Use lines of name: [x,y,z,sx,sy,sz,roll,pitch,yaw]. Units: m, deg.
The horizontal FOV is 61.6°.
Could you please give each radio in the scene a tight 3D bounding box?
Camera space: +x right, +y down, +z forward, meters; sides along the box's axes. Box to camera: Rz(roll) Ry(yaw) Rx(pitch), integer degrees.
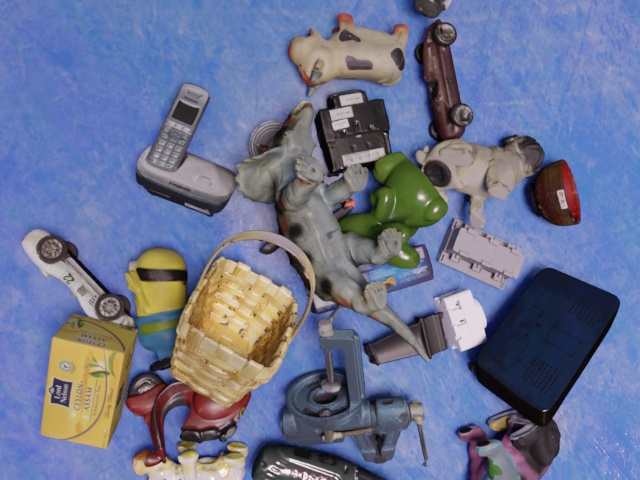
radio: [0.355,0.160,0.848,0.131,0.073,0.229,31,66,33]

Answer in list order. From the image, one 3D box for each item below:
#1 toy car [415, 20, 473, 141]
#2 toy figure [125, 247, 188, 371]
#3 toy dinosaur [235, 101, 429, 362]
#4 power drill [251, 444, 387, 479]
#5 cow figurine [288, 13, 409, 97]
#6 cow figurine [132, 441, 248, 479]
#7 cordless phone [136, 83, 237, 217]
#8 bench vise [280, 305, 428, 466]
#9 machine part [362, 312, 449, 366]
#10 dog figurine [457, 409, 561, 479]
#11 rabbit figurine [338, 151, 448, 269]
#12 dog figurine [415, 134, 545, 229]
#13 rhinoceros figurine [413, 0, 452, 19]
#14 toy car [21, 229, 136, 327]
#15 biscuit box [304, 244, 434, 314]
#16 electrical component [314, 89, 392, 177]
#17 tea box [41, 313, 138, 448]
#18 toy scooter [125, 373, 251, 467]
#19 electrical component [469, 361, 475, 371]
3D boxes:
toy car: [0.200,-0.261,0.893,0.053,0.089,0.202,-11,88,-13]
toy figure: [-0.234,0.101,0.804,0.089,0.082,0.180,-13,83,-20]
toy dinosaur: [0.005,0.001,0.769,0.131,0.192,0.404,-23,93,-34]
power drill: [-0.013,0.419,0.798,0.232,0.086,0.207,27,94,-6]
cow figurine: [0.044,-0.296,0.880,0.195,0.085,0.127,6,78,-9]
cow figurine: [-0.193,0.354,0.797,0.167,0.068,0.098,3,91,-7]
cordless phone: [-0.186,-0.140,0.832,0.147,0.089,0.184,21,78,-6]
bench vise: [0.044,0.223,0.795,0.224,0.129,0.240,-2,112,13]
machine part: [0.140,0.166,0.868,0.139,0.039,0.084,-14,109,-9]
dog figurine: [0.307,0.397,0.848,0.192,0.108,0.219,-15,92,-12]
rabbit figurine: [0.106,-0.024,0.834,0.170,0.159,0.121,-34,136,3]
dog figurine: [0.268,-0.134,0.892,0.172,0.121,0.190,43,53,3]
rhinoceros figurine: [0.205,-0.449,0.901,0.073,0.112,0.190,25,74,-8]
toy car: [-0.351,0.063,0.792,0.056,0.073,0.201,-44,92,-13]
biscuit box: [0.078,0.062,0.861,0.203,0.063,0.059,-16,87,-10]
electrical component: [0.055,-0.177,0.881,0.115,0.058,0.134,-10,86,-11]
tea box: [-0.323,0.198,0.753,0.098,0.068,0.169,13,112,-6]
toy scooter: [-0.193,0.258,0.776,0.184,0.075,0.135,0,44,-5]
electrical component: [0.298,0.217,0.901,0.094,0.021,0.063,-13,88,-10]
